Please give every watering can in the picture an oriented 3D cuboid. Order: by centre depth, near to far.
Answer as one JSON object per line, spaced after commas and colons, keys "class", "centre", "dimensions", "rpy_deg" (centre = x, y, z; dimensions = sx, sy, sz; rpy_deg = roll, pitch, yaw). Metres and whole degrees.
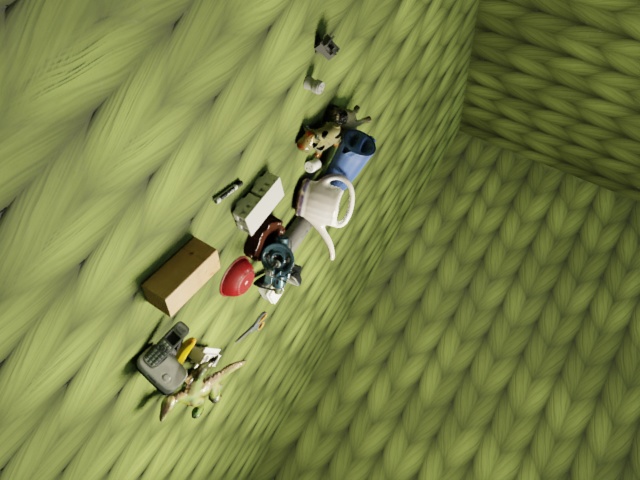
{"class": "watering can", "centre": [0.006, -0.100, 1.985], "dimensions": [0.105, 0.225, 0.342], "rpy_deg": [-55, 161, -70]}

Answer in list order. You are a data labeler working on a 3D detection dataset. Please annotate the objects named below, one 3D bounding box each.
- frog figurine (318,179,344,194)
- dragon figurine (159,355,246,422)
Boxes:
{"class": "frog figurine", "centre": [0.036, -0.177, 2.131], "dimensions": [0.140, 0.123, 0.156], "rpy_deg": [-66, 161, -60]}
{"class": "dragon figurine", "centre": [-0.391, 0.483, 1.777], "dimensions": [0.417, 0.123, 0.237], "rpy_deg": [-36, 161, -40]}
